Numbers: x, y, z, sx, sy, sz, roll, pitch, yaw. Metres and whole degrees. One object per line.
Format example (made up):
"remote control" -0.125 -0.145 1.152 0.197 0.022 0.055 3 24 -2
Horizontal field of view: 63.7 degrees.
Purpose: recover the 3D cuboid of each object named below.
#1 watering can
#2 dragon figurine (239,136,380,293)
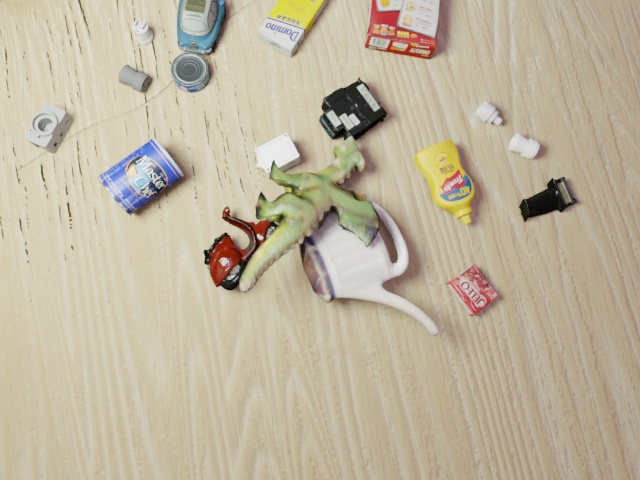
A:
"watering can" 0.089 0.067 1.072 0.225 0.353 0.102 -20 -21 -10
"dragon figurine" 0.003 -0.052 1.040 0.243 0.419 0.119 11 -32 4
